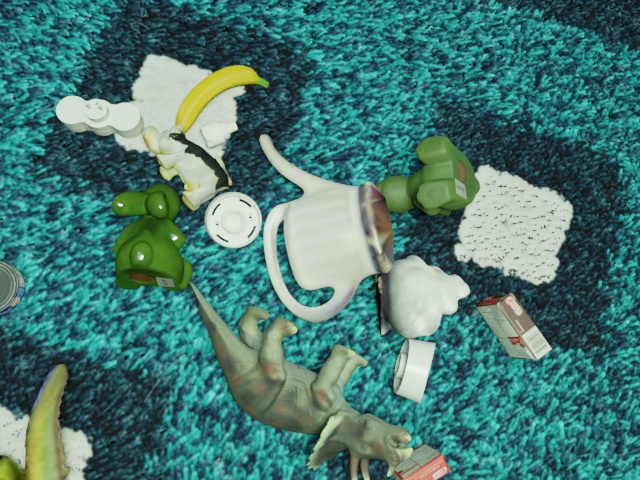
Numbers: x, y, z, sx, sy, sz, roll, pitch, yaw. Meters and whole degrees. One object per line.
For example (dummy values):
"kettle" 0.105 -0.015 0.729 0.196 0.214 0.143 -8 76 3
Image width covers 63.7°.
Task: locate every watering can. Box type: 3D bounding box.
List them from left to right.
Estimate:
"watering can" 0.003 -0.043 0.864 0.223 0.103 0.352 -14 75 16

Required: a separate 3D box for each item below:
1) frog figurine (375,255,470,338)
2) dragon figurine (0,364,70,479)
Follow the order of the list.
"frog figurine" 0.176 0.093 0.860 0.159 0.120 0.141 -5 51 1
"dragon figurine" -0.377 0.414 0.734 0.241 0.122 0.415 30 76 -18
